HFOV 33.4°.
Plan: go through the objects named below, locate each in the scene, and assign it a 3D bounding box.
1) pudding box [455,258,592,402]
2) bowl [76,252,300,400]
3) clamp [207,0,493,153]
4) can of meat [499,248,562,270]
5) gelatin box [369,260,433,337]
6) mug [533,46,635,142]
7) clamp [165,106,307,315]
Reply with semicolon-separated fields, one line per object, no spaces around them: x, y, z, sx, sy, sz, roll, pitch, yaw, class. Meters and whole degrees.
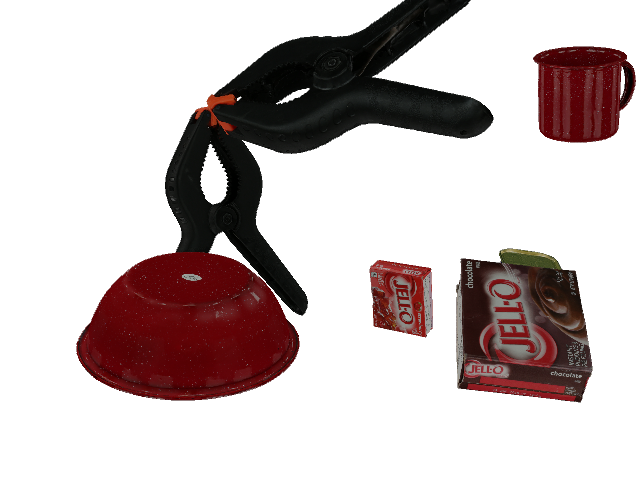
0.146;0.064;0.785;0.090;0.039;0.113;7;36;1;pudding box
-0.094;0.051;0.769;0.162;0.055;0.162;2;23;-1;bowl
0.019;-0.085;0.612;0.171;0.120;0.039;-21;-46;13;clamp
0.195;0.065;1.015;0.057;0.084;0.102;8;18;-1;can of meat
0.102;0.072;1.340;0.073;0.089;0.030;10;31;27;gelatin box
0.277;-0.153;1.106;0.117;0.081;0.093;-15;24;-25;mug
-0.083;-0.015;0.966;0.164;0.210;0.036;-1;1;-34;clamp
